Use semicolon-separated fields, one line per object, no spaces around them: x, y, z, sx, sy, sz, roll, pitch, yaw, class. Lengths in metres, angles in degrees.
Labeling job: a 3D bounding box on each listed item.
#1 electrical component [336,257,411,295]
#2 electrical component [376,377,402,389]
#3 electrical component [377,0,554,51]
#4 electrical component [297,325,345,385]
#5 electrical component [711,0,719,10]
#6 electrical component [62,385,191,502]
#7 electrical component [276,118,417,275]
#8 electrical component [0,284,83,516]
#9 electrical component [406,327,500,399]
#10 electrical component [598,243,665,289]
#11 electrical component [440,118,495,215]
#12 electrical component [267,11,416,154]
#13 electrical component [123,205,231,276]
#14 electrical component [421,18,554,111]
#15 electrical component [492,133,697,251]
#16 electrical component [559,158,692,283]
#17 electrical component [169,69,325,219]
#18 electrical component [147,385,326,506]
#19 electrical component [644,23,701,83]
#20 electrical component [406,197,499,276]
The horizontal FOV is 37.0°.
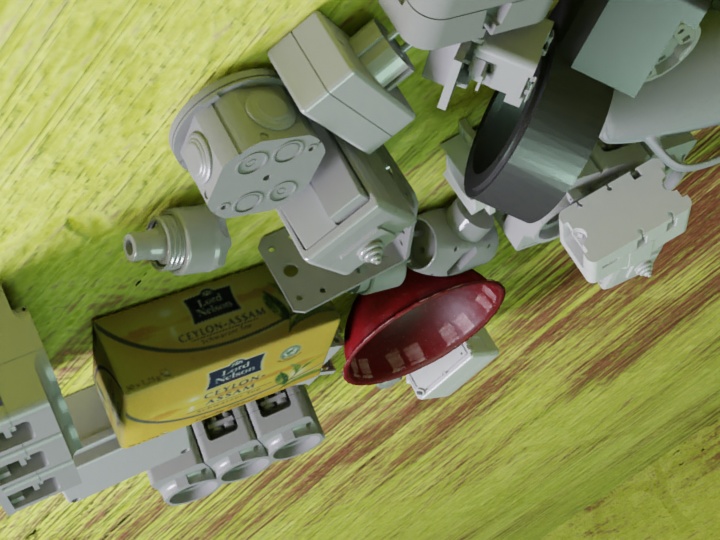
0.000;0.000;0.842;0.078;0.040;0.040;-14;152;-32;electrical component
0.034;0.085;1.047;0.055;0.045;0.045;-33;157;8;electrical component
0.063;-0.163;0.570;0.095;0.053;0.059;-19;154;-23;electrical component
-0.051;0.066;0.915;0.081;0.042;0.063;-2;143;-48;electrical component
0.299;-0.179;0.786;0.052;0.073;0.138;-25;156;-11;electrical component
-0.196;0.129;0.854;0.113;0.057;0.078;-23;156;-16;electrical component
-0.015;-0.044;0.665;0.062;0.096;0.061;-38;156;17;electrical component
-0.224;0.085;0.690;0.062;0.089;0.150;-22;156;-17;electrical component
0.084;0.086;1.087;0.061;0.061;0.096;2;141;-50;electrical component
0.230;-0.029;0.980;0.061;0.096;0.061;-24;156;-14;electrical component
0.098;-0.081;0.792;0.064;0.042;0.081;-29;157;-6;electrical component
0.005;-0.116;0.607;0.076;0.047;0.083;-37;156;16;electrical component
-0.116;-0.017;0.670;0.062;0.043;0.043;-9;149;-37;electrical component
0.076;-0.130;0.624;0.042;0.064;0.081;105;8;-58;electrical component
0.189;-0.077;0.879;0.150;0.061;0.089;-19;154;-24;electrical component
0.204;-0.036;0.834;0.089;0.050;0.055;-30;157;0;electrical component
-0.063;-0.071;0.612;0.080;0.051;0.080;-25;156;-12;electrical component
-0.114;0.153;0.972;0.150;0.061;0.089;-24;157;-1;electrical component
0.194;-0.163;0.731;0.055;0.047;0.055;-25;156;-12;electrical component
0.081;-0.034;0.864;0.077;0.043;0.079;-5;146;-44;electrical component
